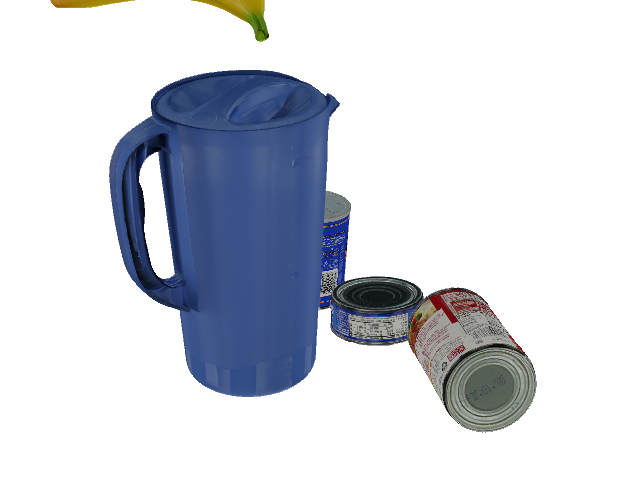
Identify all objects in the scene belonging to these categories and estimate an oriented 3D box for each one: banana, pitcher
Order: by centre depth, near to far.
[{"bbox_3d":[-0.067,-0.001,0.830,0.149,0.243,0.145,5,27,9],"label":"pitcher"},{"bbox_3d":[-0.127,-0.210,0.884,0.198,0.069,0.037,11,-41,16],"label":"banana"}]

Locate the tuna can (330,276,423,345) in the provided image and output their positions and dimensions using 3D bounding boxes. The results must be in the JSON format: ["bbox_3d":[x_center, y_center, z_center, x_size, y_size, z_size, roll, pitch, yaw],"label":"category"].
[{"bbox_3d":[0.051,0.062,0.970,0.086,0.034,0.086,-1,19,0],"label":"tuna can"}]

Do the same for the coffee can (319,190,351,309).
[{"bbox_3d":[-0.013,0.012,1.489,0.103,0.140,0.103,3,25,-2],"label":"coffee can"}]

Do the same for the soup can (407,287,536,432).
[{"bbox_3d":[0.107,0.084,0.767,0.068,0.068,0.102,0,20,-10],"label":"soup can"}]
